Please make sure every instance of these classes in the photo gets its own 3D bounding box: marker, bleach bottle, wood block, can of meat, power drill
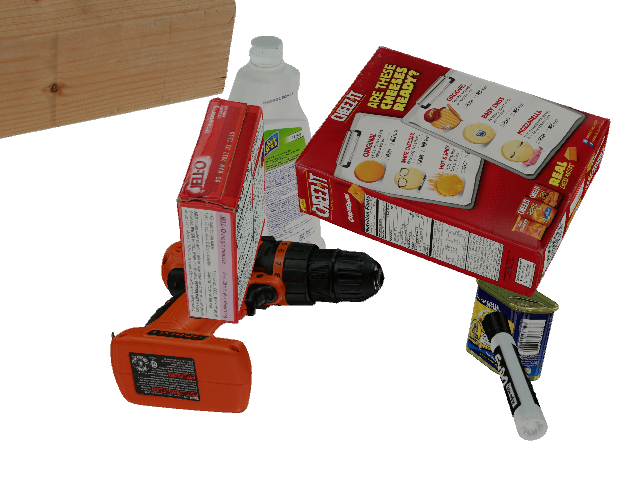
[{"bbox_3d":[0.128,0.087,0.717,0.020,0.020,0.121,0,31,-4],"label":"marker"},{"bbox_3d":[-0.044,-0.083,1.057,0.102,0.251,0.068,-29,44,-36],"label":"bleach bottle"},{"bbox_3d":[-0.181,-0.157,0.846,0.205,0.091,0.090,-17,48,-33],"label":"wood block"},{"bbox_3d":[0.203,0.094,1.145,0.057,0.084,0.102,2,17,-23],"label":"can of meat"},{"bbox_3d":[-0.058,0.056,0.802,0.185,0.057,0.187,1,24,18],"label":"power drill"}]

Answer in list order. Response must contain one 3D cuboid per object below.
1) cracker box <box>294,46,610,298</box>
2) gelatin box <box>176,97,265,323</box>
[{"bbox_3d":[0.110,-0.061,0.891,0.214,0.164,0.072,21,-36,19],"label":"cracker box"},{"bbox_3d":[-0.049,-0.014,0.535,0.030,0.073,0.089,7,-42,5],"label":"gelatin box"}]
